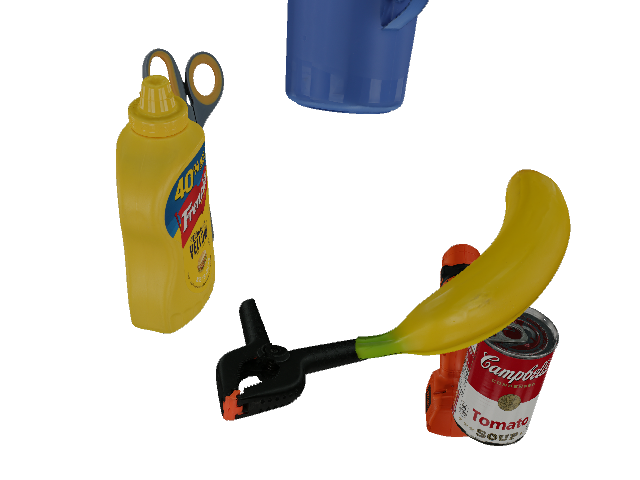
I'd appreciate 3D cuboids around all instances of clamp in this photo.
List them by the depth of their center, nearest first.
[{"bbox_3d":[-0.040,0.131,1.136,0.165,0.036,0.209,13,26,12],"label":"clamp"}]

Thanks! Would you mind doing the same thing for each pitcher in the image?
[{"bbox_3d":[0.038,-0.235,0.924,0.145,0.243,0.149,7,15,7],"label":"pitcher"}]

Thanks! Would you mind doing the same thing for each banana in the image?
[{"bbox_3d":[0.097,0.008,0.581,0.070,0.037,0.197,15,36,32],"label":"banana"}]

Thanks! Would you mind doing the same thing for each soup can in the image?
[{"bbox_3d":[0.151,0.111,0.886,0.068,0.102,0.068,6,35,-5],"label":"soup can"}]

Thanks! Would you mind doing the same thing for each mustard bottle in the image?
[{"bbox_3d":[-0.113,-0.032,0.774,0.058,0.192,0.096,12,39,14],"label":"mustard bottle"}]

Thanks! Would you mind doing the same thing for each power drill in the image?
[{"bbox_3d":[0.151,0.117,1.166,0.057,0.188,0.184,7,24,6],"label":"power drill"}]

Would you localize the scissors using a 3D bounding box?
[{"bbox_3d":[-0.118,-0.105,1.092,0.096,0.202,0.016,-30,14,-31],"label":"scissors"}]
